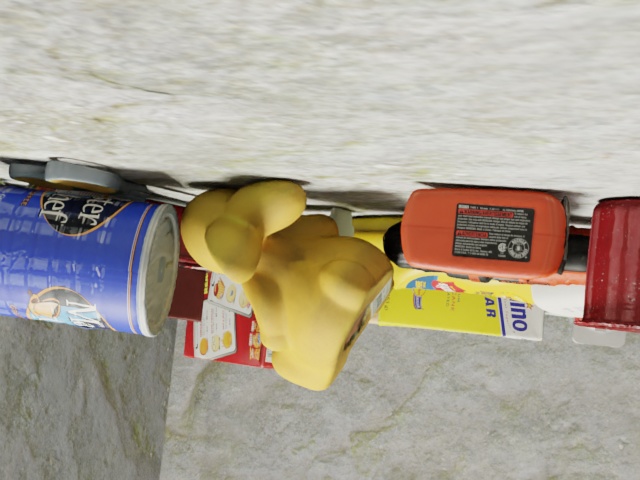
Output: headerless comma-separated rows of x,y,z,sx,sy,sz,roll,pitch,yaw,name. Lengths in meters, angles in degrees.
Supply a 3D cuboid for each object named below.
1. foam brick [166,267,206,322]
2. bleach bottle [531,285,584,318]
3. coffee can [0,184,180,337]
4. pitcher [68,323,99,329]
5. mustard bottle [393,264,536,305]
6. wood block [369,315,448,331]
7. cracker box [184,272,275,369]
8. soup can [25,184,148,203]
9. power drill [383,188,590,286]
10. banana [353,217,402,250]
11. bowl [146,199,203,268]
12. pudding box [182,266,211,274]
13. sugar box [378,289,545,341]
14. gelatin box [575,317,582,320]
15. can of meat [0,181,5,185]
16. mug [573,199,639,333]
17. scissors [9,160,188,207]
-0.159,0.050,1.049,0.078,0.053,0.051,10,175,-31,foam brick
0.300,0.031,0.865,0.102,0.068,0.251,8,173,-43,bleach bottle
-0.188,0.015,0.822,0.140,0.103,0.103,7,176,5,coffee can
-0.329,0.038,1.393,0.149,0.145,0.243,45,165,-18,pitcher
0.125,0.023,1.012,0.191,0.058,0.096,6,173,7,mustard bottle
0.061,0.059,1.330,0.207,0.091,0.090,2,174,42,wood block
-0.101,0.089,1.468,0.072,0.164,0.214,9,174,-35,cracker box
-0.201,-0.009,0.915,0.102,0.068,0.068,11,176,9,soup can
0.117,0.001,0.768,0.185,0.057,0.187,2,177,19,power drill
0.066,0.001,0.936,0.069,0.037,0.198,11,173,-44,banana
-0.168,-0.008,1.025,0.162,0.055,0.162,6,176,0,bowl
-0.125,0.014,1.159,0.090,0.039,0.113,-18,176,4,pudding box
0.152,0.053,1.139,0.176,0.093,0.048,5,176,3,sugar box
0.292,0.049,1.018,0.089,0.073,0.030,7,174,1,gelatin box
-0.337,-0.032,0.945,0.084,0.057,0.101,-2,172,44,can of meat
0.224,0.020,0.690,0.117,0.081,0.093,8,175,-24,mug
-0.170,-0.041,0.860,0.096,0.016,0.201,6,176,19,scissors
